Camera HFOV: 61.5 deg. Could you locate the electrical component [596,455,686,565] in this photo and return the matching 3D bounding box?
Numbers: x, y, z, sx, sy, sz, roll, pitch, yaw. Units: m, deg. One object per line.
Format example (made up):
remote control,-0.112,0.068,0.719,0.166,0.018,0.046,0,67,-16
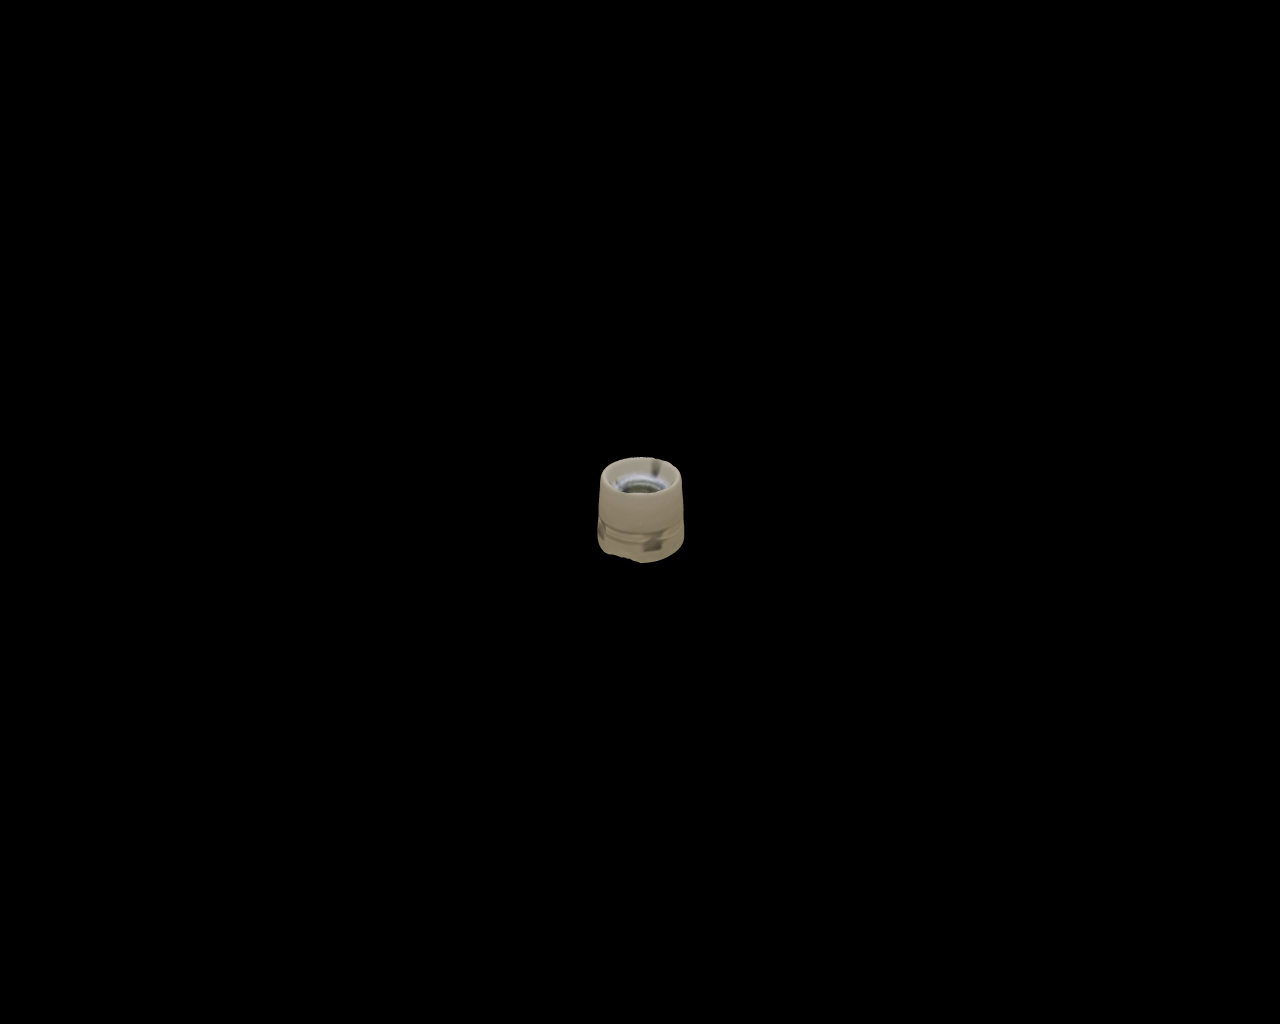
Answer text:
electrical component,0.001,-0.003,0.650,0.055,0.047,0.055,0,31,0
